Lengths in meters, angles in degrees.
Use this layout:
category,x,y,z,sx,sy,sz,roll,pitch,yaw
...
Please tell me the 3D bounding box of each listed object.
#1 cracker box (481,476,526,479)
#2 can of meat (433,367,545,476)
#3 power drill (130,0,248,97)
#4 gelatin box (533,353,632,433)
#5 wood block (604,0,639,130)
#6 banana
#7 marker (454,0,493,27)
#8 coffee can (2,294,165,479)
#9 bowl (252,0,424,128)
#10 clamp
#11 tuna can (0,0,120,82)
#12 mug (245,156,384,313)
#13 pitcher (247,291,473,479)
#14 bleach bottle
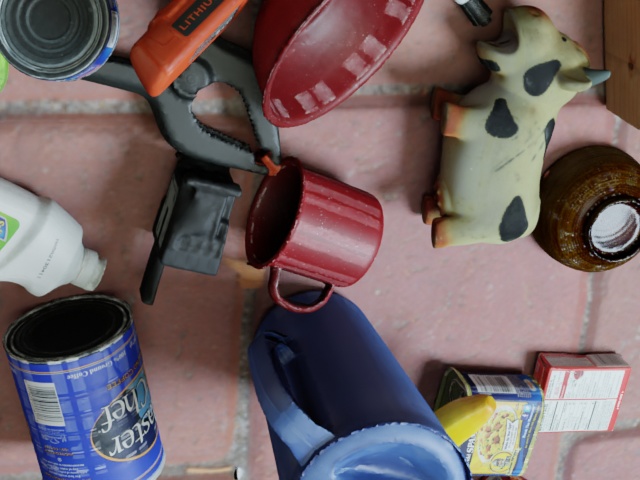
category,x,y,z,sx,sy,sz,roll,pitch,yaw
cracker box,0.249,0.327,1.022,0.213,0.164,0.072,33,104,-24
can of meat,0.153,0.171,0.989,0.083,0.057,0.102,5,113,-18
power drill,-0.150,-0.185,0.693,0.187,0.057,0.184,44,70,-7
gelatin box,0.243,0.145,1.014,0.089,0.030,0.073,2,115,-15
wood block,0.281,-0.196,0.836,0.090,0.091,0.206,-12,116,-8
banana,0.102,0.205,0.950,0.070,0.037,0.198,17,122,11
marker,0.094,-0.210,0.823,0.020,0.020,0.121,-43,116,7
coffee can,-0.187,0.129,0.859,0.102,0.103,0.140,-12,116,-9
bowl,0.004,-0.159,0.776,0.162,0.162,0.055,-45,74,8
clamp,-0.109,-0.122,0.803,0.164,0.036,0.210,-34,113,4
tuna can,-0.185,-0.153,0.742,0.086,0.034,0.086,0,99,1
mug,-0.006,0.001,0.849,0.081,0.093,0.117,19,78,-26
pitcher,0.011,0.130,0.830,0.145,0.243,0.149,-5,114,-12
bleach bottle,-0.283,-0.012,0.796,0.250,0.068,0.103,24,108,-25
